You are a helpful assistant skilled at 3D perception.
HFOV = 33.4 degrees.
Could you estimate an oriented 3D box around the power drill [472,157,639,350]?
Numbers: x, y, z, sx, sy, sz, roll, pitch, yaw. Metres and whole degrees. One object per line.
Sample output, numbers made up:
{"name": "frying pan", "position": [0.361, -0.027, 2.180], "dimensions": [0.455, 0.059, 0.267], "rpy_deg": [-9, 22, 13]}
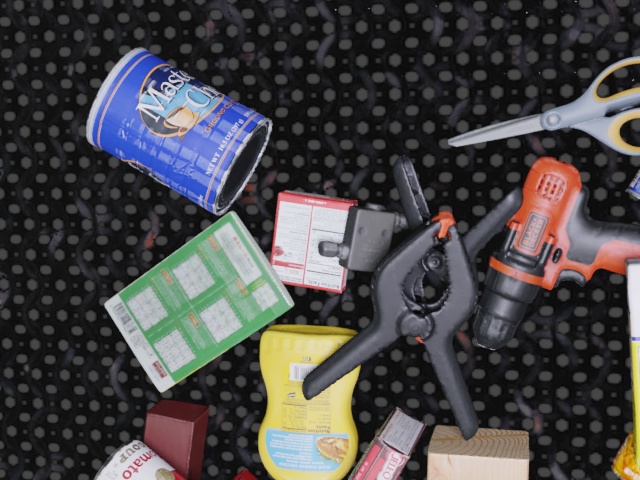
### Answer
{"name": "power drill", "position": [0.245, 0.038, 0.956], "dimensions": [0.188, 0.057, 0.184], "rpy_deg": [21, 103, 7]}

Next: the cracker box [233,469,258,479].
{"name": "cracker box", "position": [-0.084, 0.361, 1.057], "dimensions": [0.164, 0.072, 0.214], "rpy_deg": [40, 102, 3]}

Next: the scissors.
{"name": "scissors", "position": [0.226, -0.095, 0.964], "dimensions": [0.202, 0.016, 0.096], "rpy_deg": [-28, 91, 14]}

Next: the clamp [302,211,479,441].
{"name": "clamp", "position": [0.093, 0.078, 0.948], "dimensions": [0.164, 0.036, 0.210], "rpy_deg": [20, 109, -3]}

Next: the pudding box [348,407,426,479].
{"name": "pudding box", "position": [0.055, 0.212, 0.987], "dimensions": [0.039, 0.113, 0.090], "rpy_deg": [32, 102, 6]}

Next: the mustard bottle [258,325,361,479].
{"name": "mustard bottle", "position": [-0.011, 0.180, 1.024], "dimensions": [0.096, 0.058, 0.192], "rpy_deg": [3, 97, 6]}

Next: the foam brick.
{"name": "foam brick", "position": [-0.145, 0.204, 1.057], "dimensions": [0.051, 0.053, 0.078], "rpy_deg": [10, 98, 10]}

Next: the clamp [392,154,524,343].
{"name": "clamp", "position": [0.102, 0.007, 0.967], "dimensions": [0.120, 0.039, 0.172], "rpy_deg": [29, 112, 23]}

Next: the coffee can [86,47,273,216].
{"name": "coffee can", "position": [-0.130, -0.101, 0.989], "dimensions": [0.140, 0.102, 0.103], "rpy_deg": [30, 102, 6]}

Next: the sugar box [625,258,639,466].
{"name": "sugar box", "position": [0.309, 0.102, 0.900], "dimensions": [0.093, 0.048, 0.176], "rpy_deg": [-2, 95, 13]}

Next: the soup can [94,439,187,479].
{"name": "soup can", "position": [-0.154, 0.242, 0.994], "dimensions": [0.102, 0.068, 0.068], "rpy_deg": [35, 102, 17]}

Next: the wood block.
{"name": "wood block", "position": [0.144, 0.287, 0.992], "dimensions": [0.091, 0.090, 0.206], "rpy_deg": [2, 97, 11]}

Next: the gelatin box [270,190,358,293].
{"name": "gelatin box", "position": [-0.007, 0.001, 1.016], "dimensions": [0.073, 0.030, 0.089], "rpy_deg": [9, 100, 9]}

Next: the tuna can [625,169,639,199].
{"name": "tuna can", "position": [0.310, -0.035, 0.919], "dimensions": [0.086, 0.086, 0.034], "rpy_deg": [31, 100, 6]}
